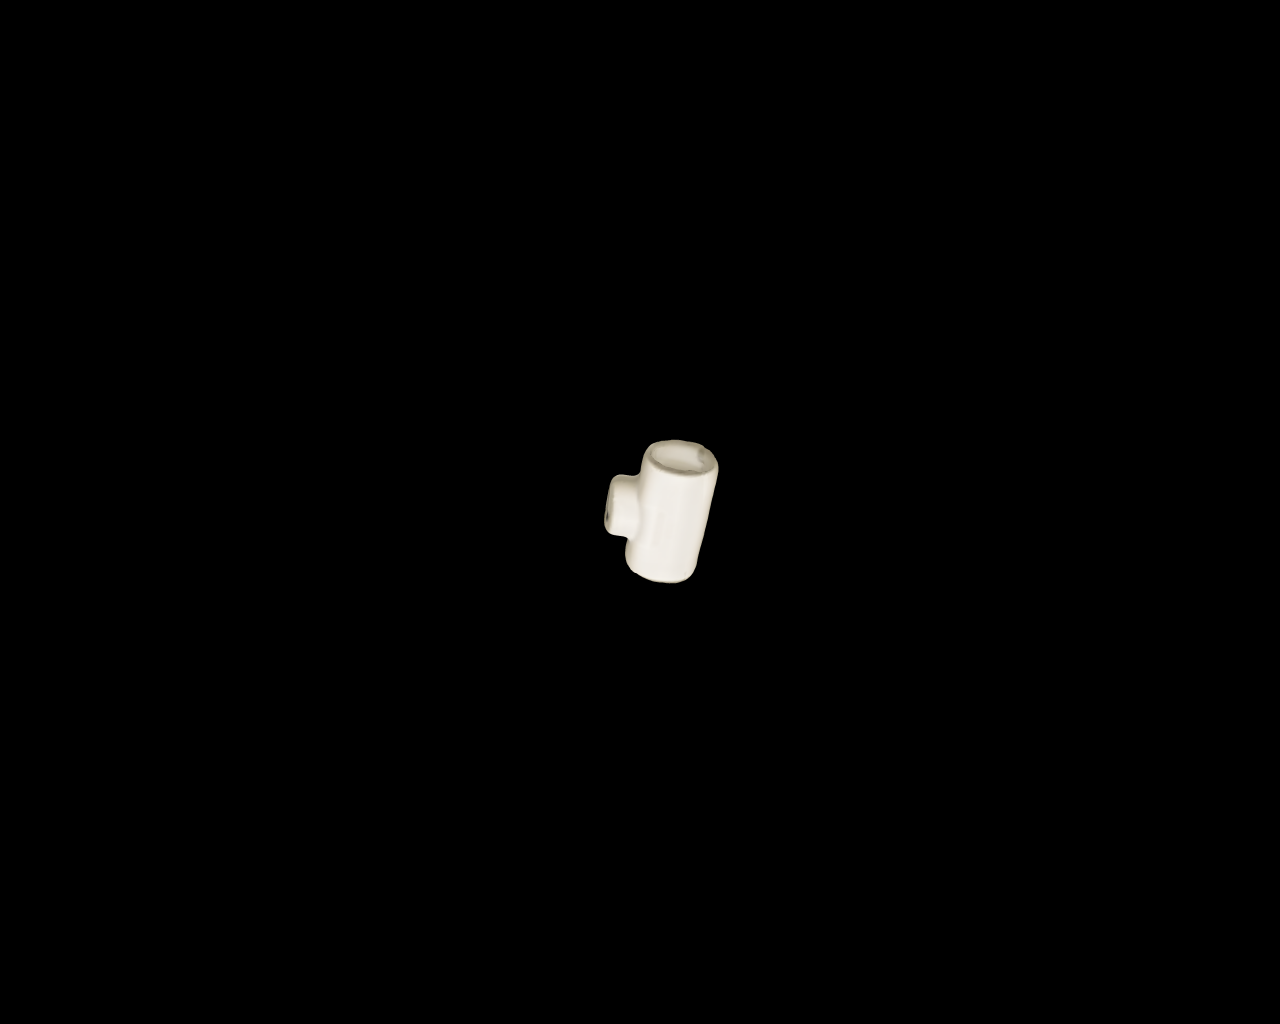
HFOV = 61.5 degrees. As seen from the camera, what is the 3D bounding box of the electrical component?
[{"bbox_3d":[0.001,-0.003,0.650,0.079,0.077,0.043,7,32,-5],"label":"electrical component"}]
